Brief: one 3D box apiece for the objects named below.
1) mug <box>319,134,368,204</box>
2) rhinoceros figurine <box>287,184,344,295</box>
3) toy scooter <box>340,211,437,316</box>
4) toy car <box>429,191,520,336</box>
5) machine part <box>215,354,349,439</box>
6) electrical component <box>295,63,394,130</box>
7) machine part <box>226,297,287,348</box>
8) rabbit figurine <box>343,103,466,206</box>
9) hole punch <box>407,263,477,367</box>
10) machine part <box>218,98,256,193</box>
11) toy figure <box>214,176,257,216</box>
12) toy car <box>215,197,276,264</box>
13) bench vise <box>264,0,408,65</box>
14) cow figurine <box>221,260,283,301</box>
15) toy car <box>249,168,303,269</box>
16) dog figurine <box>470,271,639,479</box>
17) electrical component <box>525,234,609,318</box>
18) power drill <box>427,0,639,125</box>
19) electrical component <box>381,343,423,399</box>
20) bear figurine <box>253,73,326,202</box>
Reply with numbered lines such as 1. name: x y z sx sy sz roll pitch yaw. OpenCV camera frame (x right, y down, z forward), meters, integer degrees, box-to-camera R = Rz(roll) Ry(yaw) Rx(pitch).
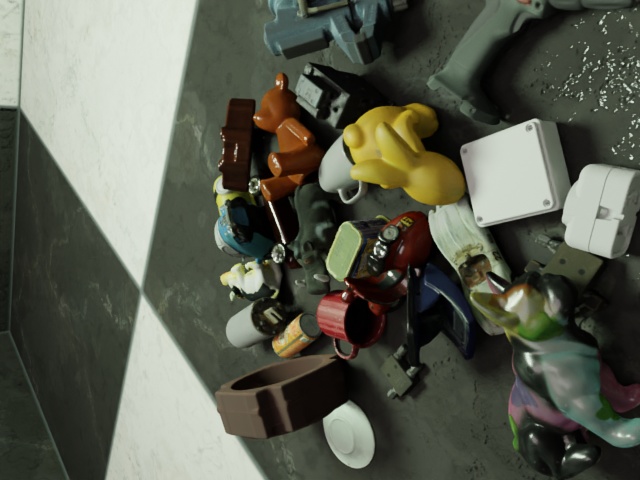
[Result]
1. mug: 0.046 -0.108 0.866 0.107 0.081 0.109 -35 62 55
2. rhinoceros figurine: -0.002 -0.003 0.911 0.073 0.112 0.190 -14 78 46
3. toy scooter: 0.095 0.041 0.791 0.075 0.135 0.183 42 124 38
4. toy car: 0.210 0.027 0.719 0.073 0.056 0.202 -41 67 44
5. machine part: -0.065 0.275 0.955 0.201 0.201 0.087 -17 87 48
6. electrical component: 0.030 -0.218 0.823 0.115 0.134 0.058 44 124 33
7. machine part: -0.131 0.169 1.082 0.243 0.079 0.079 -37 68 59
8. rabbit figurine: 0.120 -0.112 0.722 0.173 0.162 0.121 50 119 35
9. hole punch: 0.163 0.103 0.742 0.092 0.142 0.116 -7 50 12
10. machine part: -0.156 -0.181 1.027 0.179 0.056 0.179 -174 89 -84
11. toy figure: -0.175 -0.052 1.119 0.089 0.082 0.180 -22 83 50
12. toy car: -0.144 -0.010 1.015 0.103 0.161 0.109 -28 64 24
13. bench vise: 0.014 -0.380 0.808 0.224 0.128 0.240 -14 75 25
14. cow figurine: -0.141 0.092 1.117 0.167 0.068 0.098 -20 87 49
15. toy car: -0.073 -0.039 0.998 0.053 0.089 0.202 -34 72 41
16. dog figurine: 0.247 0.140 0.617 0.219 0.108 0.191 47 126 11
17. electrical component: 0.294 0.047 0.641 0.102 0.045 0.078 29 88 39
18. power drill: 0.228 -0.245 0.639 0.232 0.086 0.207 48 132 35
19. electrical component: 0.127 0.214 0.867 0.063 0.021 0.094 52 131 30
20. bear figurine: -0.070 -0.185 0.947 0.196 0.132 0.120 61 152 14
